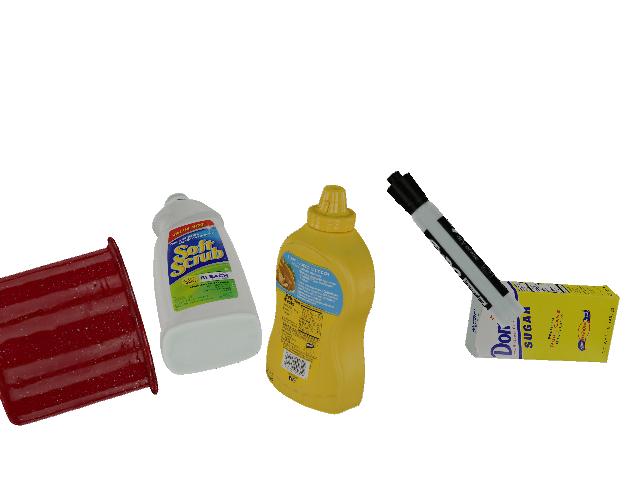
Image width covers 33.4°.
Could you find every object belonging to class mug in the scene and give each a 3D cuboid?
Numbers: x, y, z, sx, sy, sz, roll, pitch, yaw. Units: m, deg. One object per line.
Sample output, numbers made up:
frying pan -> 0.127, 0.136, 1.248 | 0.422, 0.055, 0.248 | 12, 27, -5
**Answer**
mug -> -0.146, 0.054, 0.607 | 0.081, 0.093, 0.117 | -16, 1, -14

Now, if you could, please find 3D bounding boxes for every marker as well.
marker -> 0.084, 0.004, 0.682 | 0.020, 0.121, 0.020 | -39, -7, -6

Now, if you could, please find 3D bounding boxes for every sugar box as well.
sugar box -> 0.275, 0.101, 1.328 | 0.176, 0.093, 0.048 | 2, 18, -10

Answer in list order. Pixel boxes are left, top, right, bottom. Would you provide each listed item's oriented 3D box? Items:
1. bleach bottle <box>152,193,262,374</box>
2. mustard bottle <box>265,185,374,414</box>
bleach bottle -> -0.136, 0.030, 1.118 | 0.102, 0.068, 0.251 | -11, 37, -12
mustard bottle -> 0.002, 0.046, 0.918 | 0.058, 0.192, 0.096 | -13, 27, -42
